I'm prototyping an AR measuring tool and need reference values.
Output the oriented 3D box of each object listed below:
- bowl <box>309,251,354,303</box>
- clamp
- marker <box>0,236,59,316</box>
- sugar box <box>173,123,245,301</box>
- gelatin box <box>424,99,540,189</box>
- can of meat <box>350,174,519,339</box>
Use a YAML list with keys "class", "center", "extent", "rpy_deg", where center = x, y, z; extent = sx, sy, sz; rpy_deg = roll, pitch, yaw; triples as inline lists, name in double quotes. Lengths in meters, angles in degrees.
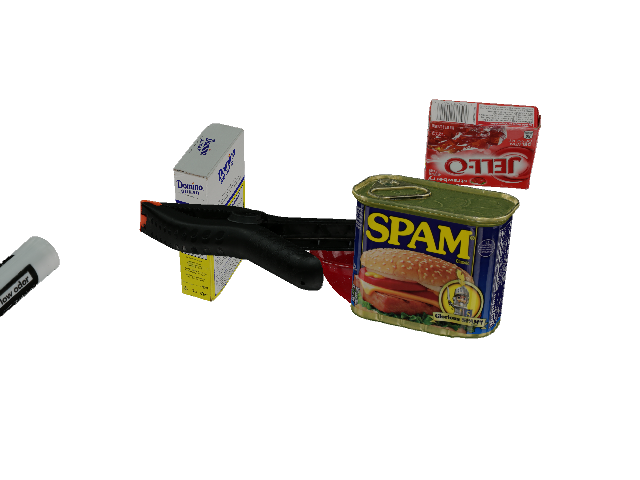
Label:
- class: "bowl"
  center: [0.071, 0.032, 1.090]
  extent: [0.162, 0.055, 0.162]
  rpy_deg: [-3, 13, 1]
- class: "clamp"
  center: [-0.057, -0.002, 0.841]
  extent: [0.210, 0.036, 0.164]
  rpy_deg: [8, 13, 17]
- class: "marker"
  center: [-0.161, 0.040, 0.468]
  extent: [0.020, 0.020, 0.121]
  rpy_deg: [0, 35, 39]
- class: "sugar box"
  center: [-0.117, -0.029, 1.143]
  extent: [0.048, 0.176, 0.093]
  rpy_deg: [14, 42, 16]
- class: "gelatin box"
  center: [0.132, -0.078, 0.879]
  extent: [0.089, 0.030, 0.073]
  rpy_deg: [5, -39, 6]
- class: "can of meat"
  center: [0.070, 0.010, 0.680]
  extent: [0.102, 0.084, 0.057]
  rpy_deg: [11, 22, 22]
